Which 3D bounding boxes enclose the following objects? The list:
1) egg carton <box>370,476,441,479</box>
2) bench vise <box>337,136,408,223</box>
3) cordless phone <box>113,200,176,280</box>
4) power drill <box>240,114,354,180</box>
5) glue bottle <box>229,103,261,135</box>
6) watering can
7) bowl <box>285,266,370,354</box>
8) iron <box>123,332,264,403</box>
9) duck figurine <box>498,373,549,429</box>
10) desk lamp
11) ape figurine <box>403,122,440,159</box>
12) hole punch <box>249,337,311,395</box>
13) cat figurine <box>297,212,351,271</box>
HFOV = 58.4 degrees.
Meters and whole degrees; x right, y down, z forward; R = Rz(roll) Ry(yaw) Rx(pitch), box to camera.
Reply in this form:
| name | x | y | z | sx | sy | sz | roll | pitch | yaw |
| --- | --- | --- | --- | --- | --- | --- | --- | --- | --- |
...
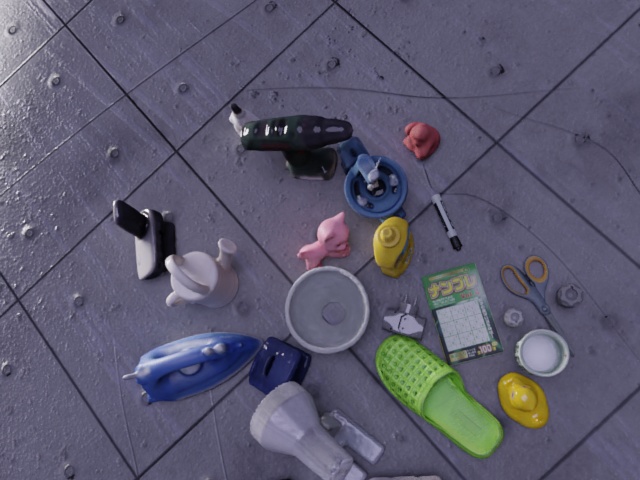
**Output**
| name | x | y | z | sx | sy | sz | roll | pitch | yaw |
| --- | --- | --- | --- | --- | --- | --- | --- | --- | --- |
| egg carton | 0.153 | 0.475 | 1.014 | 0.150 | 0.069 | 0.107 | -7 | 76 | 11 |
| bench vise | 0.077 | -0.128 | 1.091 | 0.207 | 0.220 | 0.121 | 40 | 89 | 18 |
| cordless phone | -0.378 | -0.001 | 1.182 | 0.094 | 0.185 | 0.147 | -14 | 74 | 10 |
| power drill | -0.031 | -0.187 | 1.135 | 0.229 | 0.209 | 0.076 | 4 | 78 | 14 |
| glue bottle | -0.153 | -0.245 | 1.194 | 0.078 | 0.173 | 0.037 | 19 | 82 | 16 |
| watering can | -0.237 | 0.067 | 1.130 | 0.100 | 0.194 | 0.173 | 25 | 84 | 17 |
| bowl | 0.020 | 0.139 | 1.119 | 0.167 | 0.075 | 0.167 | -3 | 77 | 12 |
| iron | -0.248 | 0.236 | 1.122 | 0.258 | 0.142 | 0.118 | -21 | 74 | 7 |
| duck figurine | 0.359 | 0.282 | 1.004 | 0.077 | 0.086 | 0.104 | -35 | 72 | 3 |
| desk lamp | -0.002 | 0.347 | 1.003 | 0.203 | 0.214 | 0.118 | 34 | 86 | 18 |
| ape figurine | 0.202 | -0.206 | 1.148 | 0.076 | 0.092 | 0.078 | -5 | 76 | 12 |
| hole punch | -0.085 | 0.250 | 1.108 | 0.101 | 0.091 | 0.109 | 22 | 83 | 17 |
| cat figurine | 0.010 | 0.004 | 1.129 | 0.128 | 0.118 | 0.067 | -33 | 72 | 4 |
